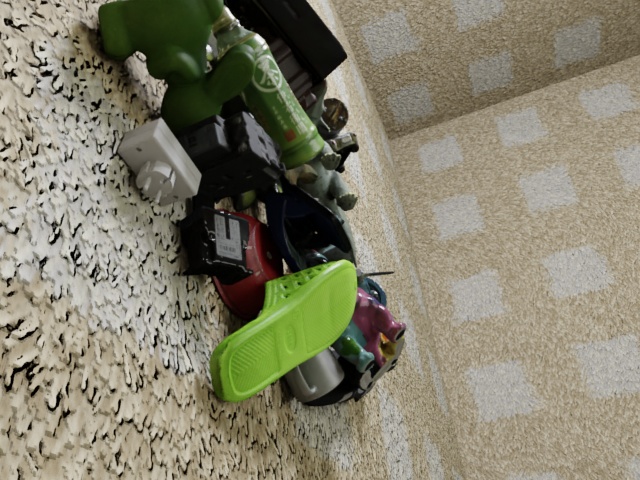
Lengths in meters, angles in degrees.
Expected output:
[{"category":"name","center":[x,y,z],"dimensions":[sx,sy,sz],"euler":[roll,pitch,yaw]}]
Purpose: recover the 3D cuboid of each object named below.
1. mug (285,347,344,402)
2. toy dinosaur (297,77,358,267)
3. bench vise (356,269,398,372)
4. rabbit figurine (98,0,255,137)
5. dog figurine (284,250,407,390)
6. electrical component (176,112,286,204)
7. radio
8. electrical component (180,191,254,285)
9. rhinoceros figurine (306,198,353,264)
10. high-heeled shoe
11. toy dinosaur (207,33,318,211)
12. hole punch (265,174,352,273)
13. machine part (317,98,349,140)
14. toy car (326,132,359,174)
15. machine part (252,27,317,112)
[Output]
[{"category":"mug","center":[-0.027,0.175,0.785],"dimensions":[0.107,0.081,0.109],"euler":[62,18,-2]},{"category":"toy dinosaur","center":[-0.007,-0.138,1.127],"dimensions":[0.192,0.131,0.404],"euler":[-106,-179,-55]},{"category":"bench vise","center":[0.089,0.150,1.093],"dimensions":[0.240,0.129,0.224],"euler":[82,-6,-53]},{"category":"rabbit figurine","center":[-0.156,-0.208,0.641],"dimensions":[0.121,0.159,0.170],"euler":[-101,-178,-58]},{"category":"dog figurine","center":[0.028,0.117,0.862],"dimensions":[0.219,0.108,0.191],"euler":[43,-20,25]},{"category":"electrical component","center":[-0.120,-0.101,0.669],"dimensions":[0.134,0.115,0.058],"euler":[26,45,-66]},{"category":"radio","center":[-0.066,-0.370,0.928],"dimensions":[0.229,0.073,0.131],"euler":[49,-14,-13]},{"category":"electrical component","center":[-0.124,-0.010,0.643],"dimensions":[0.074,0.048,0.119],"euler":[22,52,-43]},{"category":"rhinoceros figurine","center":[-0.002,-0.003,0.983],"dimensions":[0.073,0.112,0.190],"euler":[50,8,-45]},{"category":"high-heeled shoe","center":[0.029,0.268,0.953],"dimensions":[0.086,0.145,0.248],"euler":[37,30,26]},{"category":"toy dinosaur","center":[-0.109,-0.172,0.821],"dimensions":[0.470,0.105,0.199],"euler":[61,22,-23]},{"category":"hole punch","center":[-0.031,-0.011,0.764],"dimensions":[0.116,0.092,0.142],"euler":[42,-7,33]},{"category":"machine part","center":[0.007,-0.259,1.233],"dimensions":[0.243,0.079,0.079],"euler":[156,-82,-74]},{"category":"toy car","center":[0.031,-0.191,1.238],"dimensions":[0.056,0.073,0.201],"euler":[63,-19,9]},{"category":"machine part","center":[-0.083,-0.289,0.948],"dimensions":[0.179,0.056,0.179],"euler":[43,-14,13]}]
